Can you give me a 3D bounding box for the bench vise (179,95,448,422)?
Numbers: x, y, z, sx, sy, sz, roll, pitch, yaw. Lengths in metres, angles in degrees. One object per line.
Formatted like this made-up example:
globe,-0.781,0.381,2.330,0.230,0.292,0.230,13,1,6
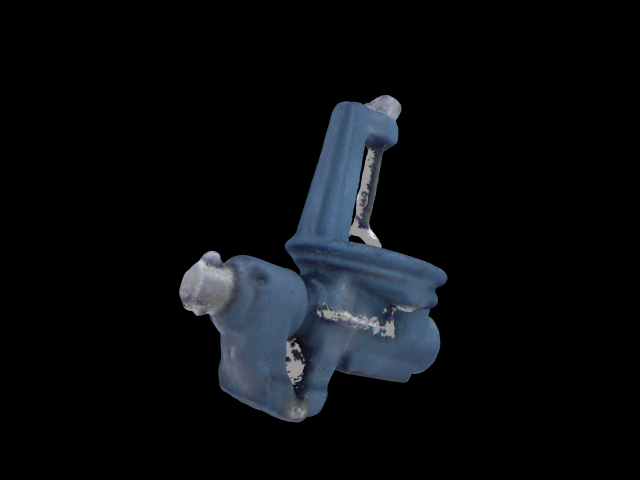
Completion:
bench vise,0.014,0.002,0.394,0.121,0.220,0.208,1,2,32
